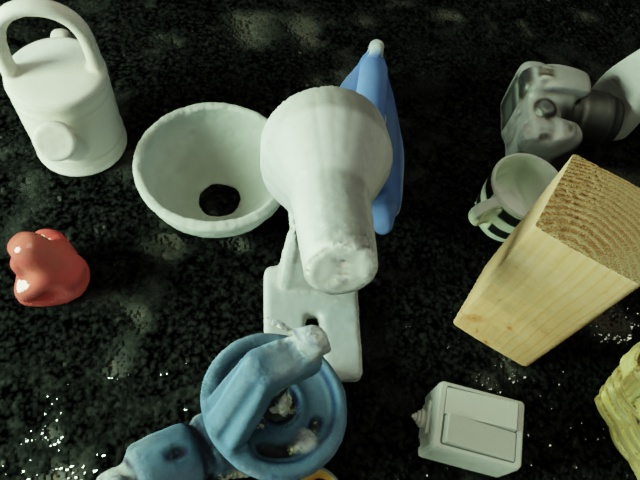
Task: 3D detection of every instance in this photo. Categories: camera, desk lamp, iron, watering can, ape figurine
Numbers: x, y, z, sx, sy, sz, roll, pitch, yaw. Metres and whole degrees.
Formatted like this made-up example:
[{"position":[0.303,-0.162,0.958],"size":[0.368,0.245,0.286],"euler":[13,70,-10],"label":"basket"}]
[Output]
[{"position":[0.306,-0.153,0.712],"size":[0.137,0.101,0.143],"euler":[9,60,-2],"label":"camera"},{"position":[0.005,0.002,0.520],"size":[0.118,0.213,0.203],"euler":[0,61,-7],"label":"desk lamp"},{"position":[0.050,-0.141,0.649],"size":[0.118,0.141,0.258],"euler":[9,60,-2],"label":"iron"},{"position":[-0.263,-0.155,0.586],"size":[0.101,0.194,0.172],"euler":[-28,67,-21],"label":"watering can"},{"position":[-0.265,0.021,0.545],"size":[0.076,0.092,0.078],"euler":[23,60,6],"label":"ape figurine"}]

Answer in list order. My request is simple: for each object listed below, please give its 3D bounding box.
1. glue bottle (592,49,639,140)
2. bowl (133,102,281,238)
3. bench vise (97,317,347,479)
[{"position":[0.397,-0.205,0.712],"size":[0.037,0.173,0.078],"euler":[-13,63,-14],"label":"glue bottle"},{"position":[-0.112,-0.064,0.623],"size":[0.167,0.075,0.167],"euler":[3,60,-5],"label":"bowl"},{"position":[-0.058,0.144,0.428],"size":[0.121,0.220,0.208],"euler":[41,64,16],"label":"bench vise"}]
